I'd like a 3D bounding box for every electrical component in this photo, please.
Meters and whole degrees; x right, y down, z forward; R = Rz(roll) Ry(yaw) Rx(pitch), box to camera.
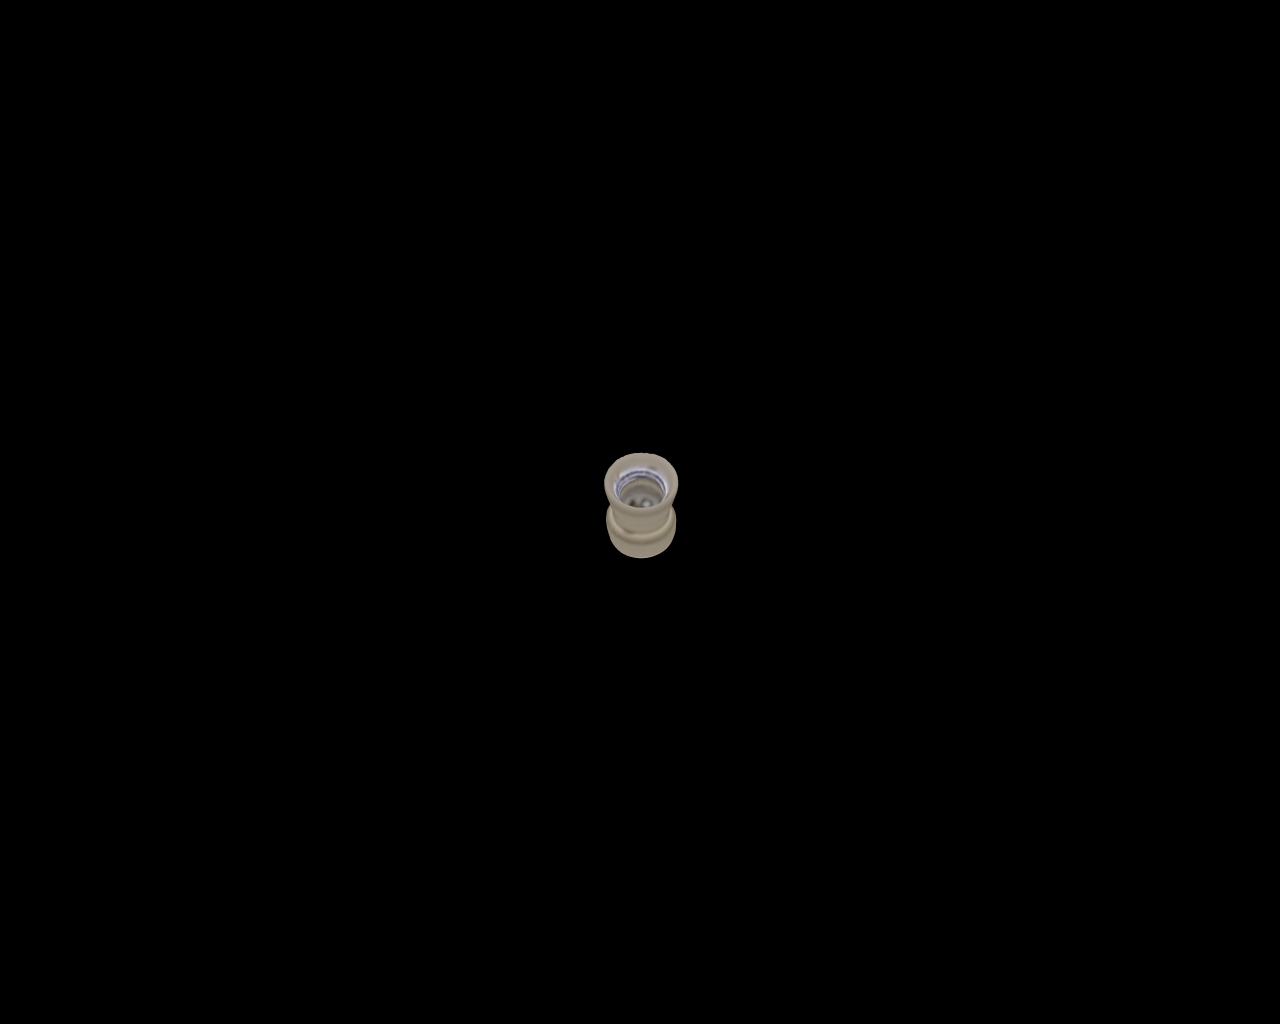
[{"bbox_3d":[0.001,-0.003,0.650,0.045,0.045,0.055,0,-37,0],"label":"electrical component"}]
